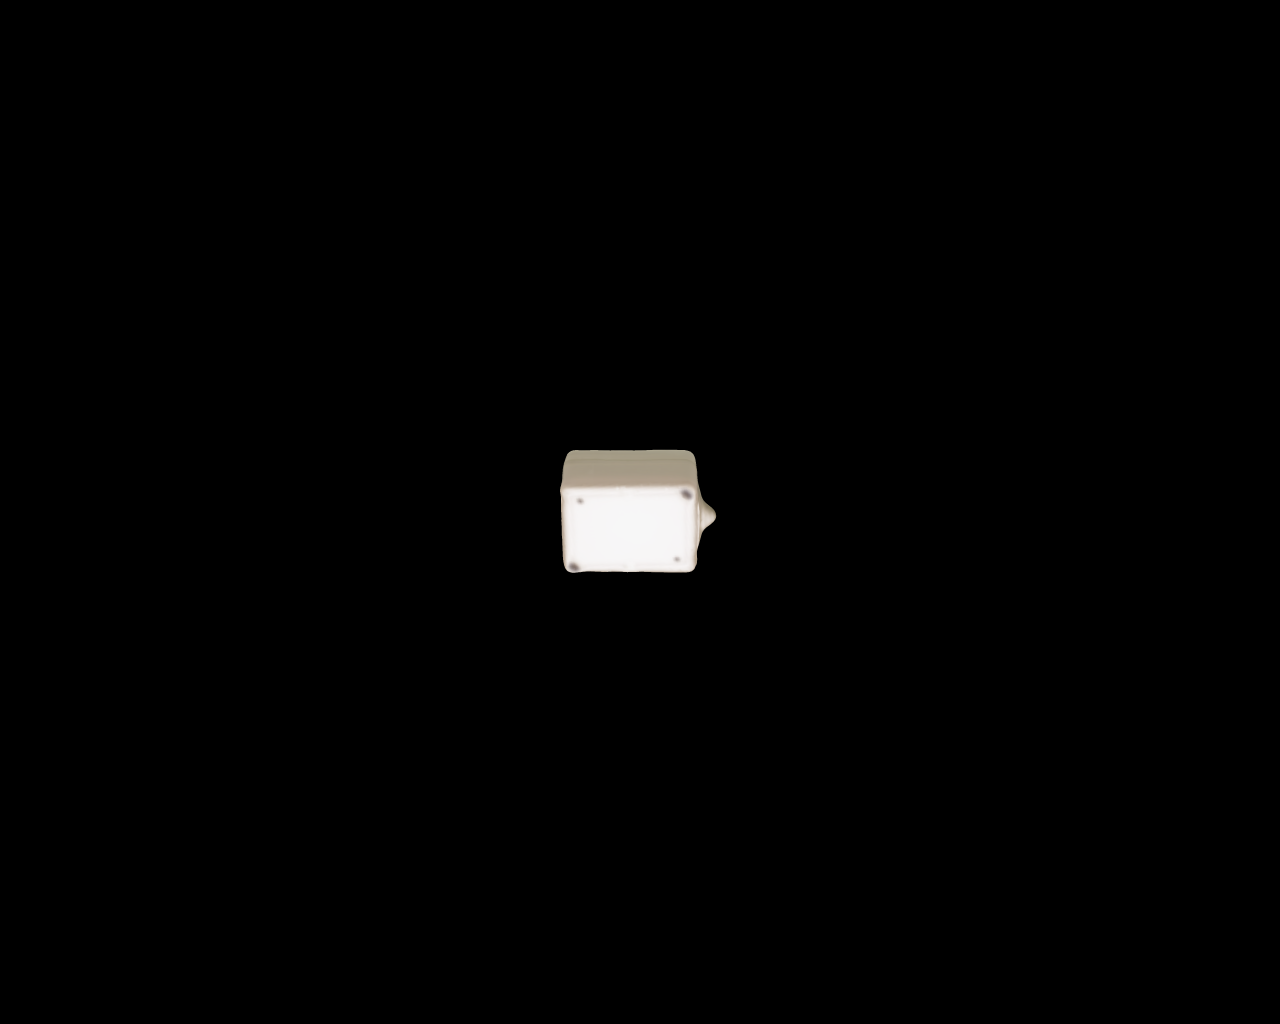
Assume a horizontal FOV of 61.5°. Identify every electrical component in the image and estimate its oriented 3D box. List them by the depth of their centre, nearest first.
[{"bbox_3d":[0.001,-0.003,0.650,0.096,0.061,0.061,0,29,0],"label":"electrical component"}]
